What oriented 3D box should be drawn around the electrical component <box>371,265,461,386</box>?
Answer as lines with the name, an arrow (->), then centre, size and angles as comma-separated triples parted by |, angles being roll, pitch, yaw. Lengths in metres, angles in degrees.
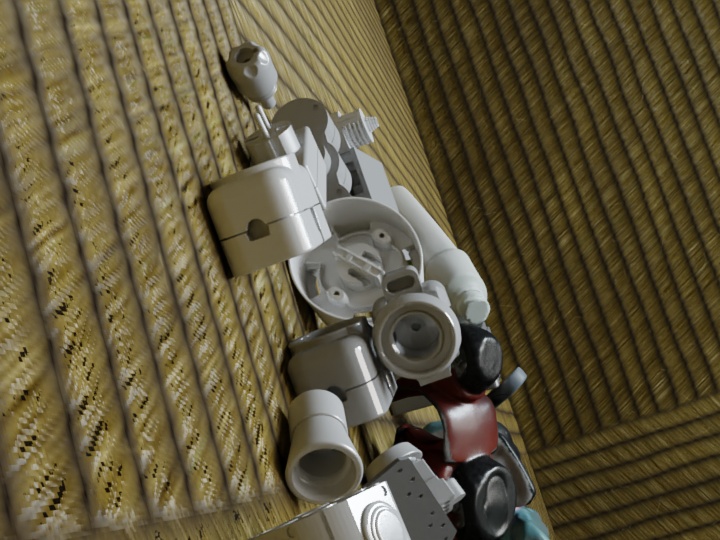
electrical component -> 0.038, 0.040, 0.718 | 0.057, 0.058, 0.078 | -74, 144, -80

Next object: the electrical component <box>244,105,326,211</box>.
electrical component -> -0.060, -0.084, 0.785 | 0.083, 0.047, 0.075 | -93, 161, -63

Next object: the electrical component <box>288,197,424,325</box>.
electrical component -> 0.000, 0.000, 0.820 | 0.064, 0.099, 0.099 | 69, 6, -59

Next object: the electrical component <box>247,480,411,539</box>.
electrical component -> -0.012, 0.136, 0.501 | 0.080, 0.080, 0.051 | 26, 41, -78

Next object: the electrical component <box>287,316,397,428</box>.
electrical component -> -0.012, 0.068, 0.725 | 0.095, 0.054, 0.059 | -40, 110, -81

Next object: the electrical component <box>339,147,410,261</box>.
electrical component -> -0.002, -0.049, 1.024 | 0.186, 0.060, 0.105 | -8, 79, -81

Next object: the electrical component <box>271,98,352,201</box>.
electrical component -> -0.041, -0.085, 0.887 | 0.073, 0.052, 0.138 | 55, 17, -61

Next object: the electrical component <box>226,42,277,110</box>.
electrical component -> -0.081, -0.148, 0.843 | 0.061, 0.035, 0.035 | 63, 11, -58

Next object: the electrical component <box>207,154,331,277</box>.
electrical component -> -0.057, -0.036, 0.675 | 0.095, 0.054, 0.059 | -49, 119, -80

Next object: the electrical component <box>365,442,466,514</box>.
electrical component -> 0.036, 0.163, 0.803 | 0.055, 0.066, 0.048 | 52, -17, 26

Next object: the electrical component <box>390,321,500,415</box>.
electrical component -> 0.080, 0.096, 1.060 | 0.109, 0.109, 0.056 | -23, 96, -81

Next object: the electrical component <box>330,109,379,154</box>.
electrical component -> -0.022, -0.124, 0.998 | 0.043, 0.081, 0.043 | -19, 90, -81

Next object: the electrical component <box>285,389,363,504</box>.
electrical component -> -0.024, 0.100, 0.633 | 0.065, 0.044, 0.044 | -105, 172, -62
